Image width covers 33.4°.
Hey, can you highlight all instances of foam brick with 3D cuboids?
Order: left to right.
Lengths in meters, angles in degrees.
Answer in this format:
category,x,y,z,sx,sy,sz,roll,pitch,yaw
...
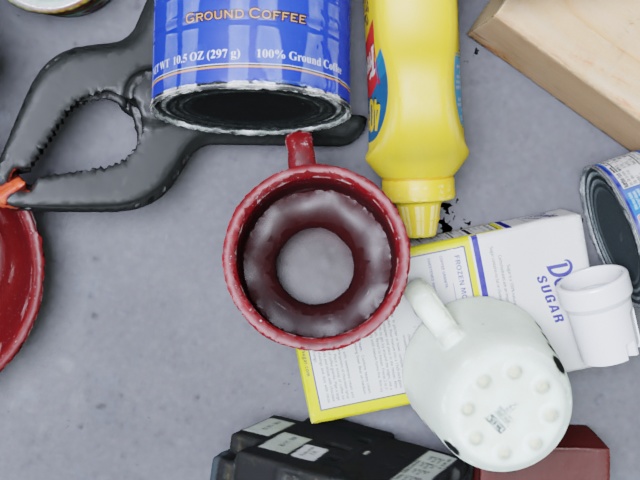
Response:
category,x,y,z,sx,sy,sz,roll,pitch,yaw
foam brick,0.128,0.142,0.639,0.078,0.051,0.053,2,96,-1

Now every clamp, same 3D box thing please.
category,x,y,z,sx,sy,sz,roll,pitch,yaw
clamp,-0.096,-0.089,0.596,0.209,0.036,0.164,-28,93,-16

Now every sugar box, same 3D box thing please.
category,x,y,z,sx,sy,sz,roll,pitch,yaw
sugar box,0.071,0.044,0.631,0.176,0.048,0.093,-11,97,-3

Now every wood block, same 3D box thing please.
category,x,y,z,sx,sy,sz,roll,pitch,yaw
wood block,0.197,-0.096,0.592,0.206,0.091,0.090,35,94,-4

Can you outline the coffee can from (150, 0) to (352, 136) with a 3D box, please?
category,x,y,z,sx,sy,sz,roll,pitch,yaw
coffee can,-0.034,-0.133,0.546,0.103,0.103,0.140,1,83,-1

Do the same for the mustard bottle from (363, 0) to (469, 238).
category,x,y,z,sx,sy,sz,roll,pitch,yaw
mustard bottle,0.051,-0.097,0.588,0.058,0.096,0.191,-4,97,-1

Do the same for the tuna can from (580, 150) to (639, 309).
category,x,y,z,sx,sy,sz,roll,pitch,yaw
tuna can,0.180,-0.007,0.605,0.033,0.086,0.086,-19,96,-1

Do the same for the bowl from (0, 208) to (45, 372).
category,x,y,z,sx,sy,sz,roll,pitch,yaw
bowl,-0.235,0.012,0.619,0.162,0.055,0.162,0,96,-1

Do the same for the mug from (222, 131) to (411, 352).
category,x,y,z,sx,sy,sz,roll,pitch,yaw
mug,-0.004,0.001,0.565,0.093,0.081,0.117,-11,84,-1
